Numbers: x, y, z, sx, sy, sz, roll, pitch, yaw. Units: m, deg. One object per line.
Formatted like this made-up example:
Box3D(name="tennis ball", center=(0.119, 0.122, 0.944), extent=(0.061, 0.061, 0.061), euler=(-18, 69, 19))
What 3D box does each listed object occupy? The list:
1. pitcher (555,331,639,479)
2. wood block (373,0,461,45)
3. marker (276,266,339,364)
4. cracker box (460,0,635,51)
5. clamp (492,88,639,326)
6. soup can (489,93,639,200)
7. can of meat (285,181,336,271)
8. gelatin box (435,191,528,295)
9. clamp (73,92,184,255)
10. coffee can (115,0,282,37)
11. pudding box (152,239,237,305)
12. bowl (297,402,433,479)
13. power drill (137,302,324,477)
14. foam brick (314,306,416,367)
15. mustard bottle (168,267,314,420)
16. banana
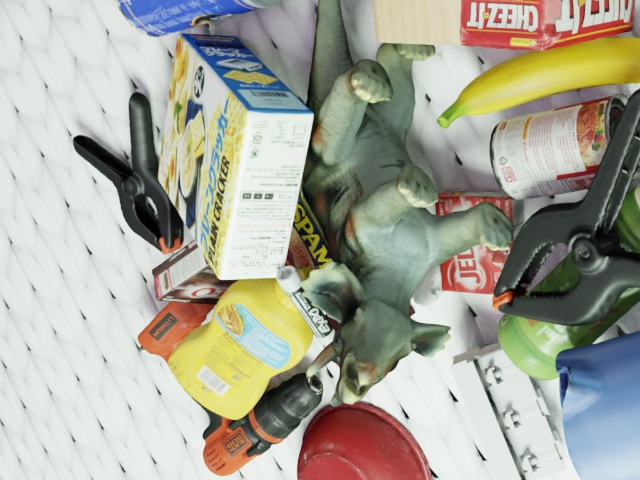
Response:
Box3D(name="pitcher", center=(0.307, 0.114, 0.773), extent=(0.243, 0.149, 0.145), euler=(-23, 87, 28))
Box3D(name="wood block", center=(0.087, -0.259, 0.798), extent=(0.090, 0.090, 0.206), euler=(5, 126, 18))
Box3D(name="marker", center=(-0.004, 0.070, 0.957), extent=(0.020, 0.020, 0.121), euler=(0, 137, 36))
Box3D(name="cracker box", center=(0.170, -0.247, 0.741), extent=(0.072, 0.163, 0.214), euler=(13, 111, 35))
Box3D(name="clamp", center=(0.211, 0.013, 0.779), extent=(0.210, 0.036, 0.164), euler=(-45, 64, 41))
Box3D(name="soup can", center=(0.194, -0.071, 0.839), extent=(0.102, 0.068, 0.068), euler=(-9, 98, 38))
Box3D(name="can of meat", center=(-0.007, 0.001, 1.018), extent=(0.084, 0.057, 0.102), euler=(-35, 83, 40))
Box3D(name="gelatin box", center=(0.140, 0.003, 0.925), extent=(0.073, 0.030, 0.089), euler=(3, 105, 34))
Box3D(name="clamp", center=(-0.189, -0.070, 1.142), extent=(0.171, 0.039, 0.120), euler=(55, 133, 3))
Box3D(name="coffee can", center=(-0.110, -0.251, 0.984), extent=(0.141, 0.102, 0.103), euler=(-6, 101, 37))
Box3D(name="pudding box", center=(-0.095, 0.032, 1.056), extent=(0.090, 0.113, 0.039), euler=(-34, 59, 38))
Box3D(name="bowl", center=(0.032, 0.246, 1.067), extent=(0.162, 0.055, 0.162), euler=(12, 111, 34))
Box3D(name="power drill", center=(-0.099, 0.140, 1.128), extent=(0.185, 0.057, 0.188), euler=(-42, 77, 33))
Box3D(name="foam brick", center=(0.041, 0.076, 1.008), extent=(0.051, 0.052, 0.078), euler=(53, 128, 11))
Box3D(name="mustard bottle", center=(-0.061, 0.088, 1.013), extent=(0.096, 0.058, 0.192), euler=(41, 126, -2))
Box3D(name="banana", center=(0.190, -0.125, 0.828), extent=(0.198, 0.069, 0.037), euler=(-12, 133, 27))
